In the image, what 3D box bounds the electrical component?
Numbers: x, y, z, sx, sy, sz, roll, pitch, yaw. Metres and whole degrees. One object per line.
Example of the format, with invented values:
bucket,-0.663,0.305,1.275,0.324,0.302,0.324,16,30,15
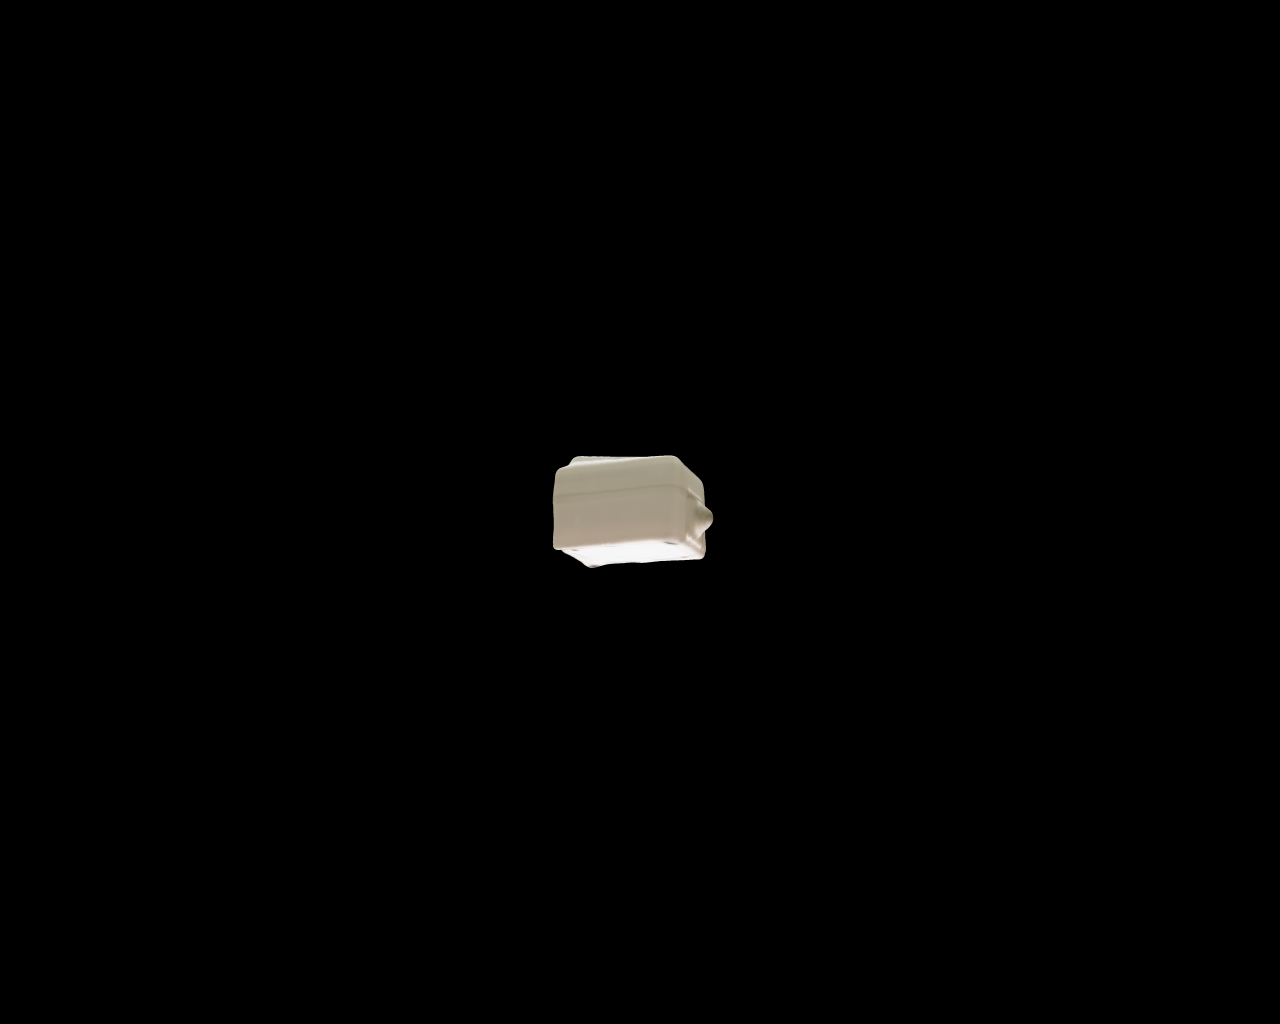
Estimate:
electrical component,0.001,-0.003,0.650,0.096,0.061,0.061,-5,-15,18
